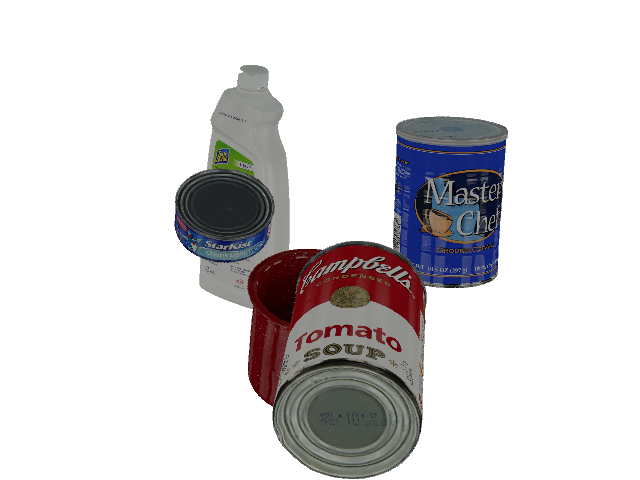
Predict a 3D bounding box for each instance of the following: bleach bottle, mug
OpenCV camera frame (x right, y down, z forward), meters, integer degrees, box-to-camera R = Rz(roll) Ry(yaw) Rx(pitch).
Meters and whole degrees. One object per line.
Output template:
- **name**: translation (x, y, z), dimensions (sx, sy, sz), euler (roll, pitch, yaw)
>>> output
- **bleach bottle**: translation (-0.072, -0.057, 1.119), dimensions (0.103, 0.251, 0.068), euler (18, 27, 23)
- **mug**: translation (0.005, 0.068, 0.728), dimensions (0.117, 0.081, 0.093), euler (15, 35, 10)

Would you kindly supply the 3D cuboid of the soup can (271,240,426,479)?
- **soup can**: translation (0.016, 0.055, 0.509), dimensions (0.068, 0.068, 0.102), euler (0, 31, 7)

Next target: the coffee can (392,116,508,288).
- **coffee can**: translation (0.120, -0.038, 1.003), dimensions (0.103, 0.140, 0.103), euler (1, 18, 0)

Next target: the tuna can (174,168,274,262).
- **tuna can**: translation (-0.084, -0.021, 0.927), dimensions (0.086, 0.086, 0.034), euler (0, -43, -11)
